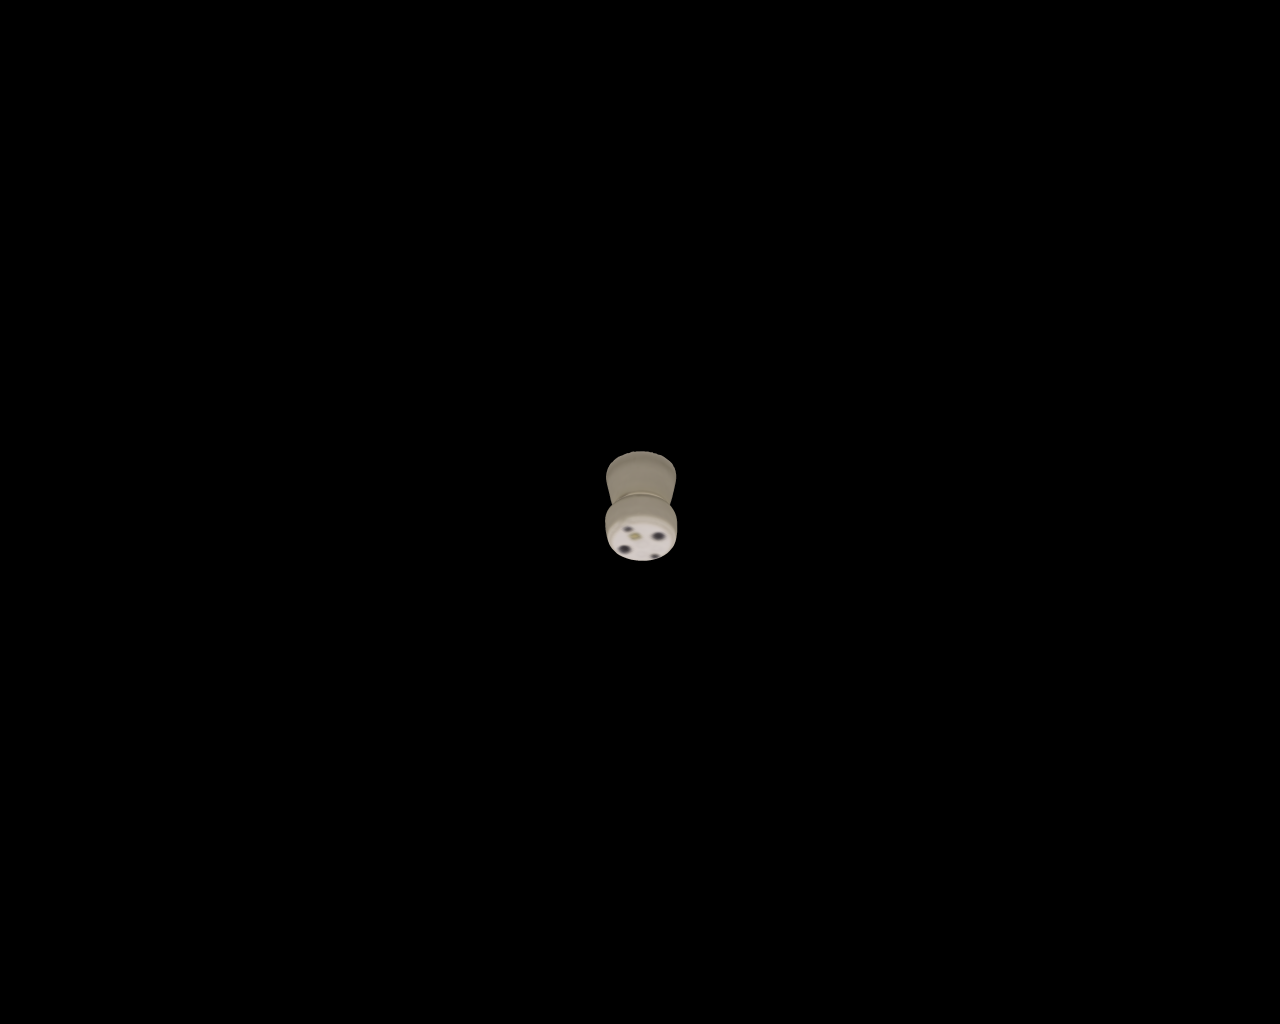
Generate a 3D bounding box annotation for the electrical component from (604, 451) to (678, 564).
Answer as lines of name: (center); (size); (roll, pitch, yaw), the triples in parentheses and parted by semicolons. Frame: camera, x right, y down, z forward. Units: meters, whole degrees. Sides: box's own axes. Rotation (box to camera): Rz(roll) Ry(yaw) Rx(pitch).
electrical component: (0.001, -0.003, 0.650); (0.045, 0.055, 0.044); (0, -40, 0)
